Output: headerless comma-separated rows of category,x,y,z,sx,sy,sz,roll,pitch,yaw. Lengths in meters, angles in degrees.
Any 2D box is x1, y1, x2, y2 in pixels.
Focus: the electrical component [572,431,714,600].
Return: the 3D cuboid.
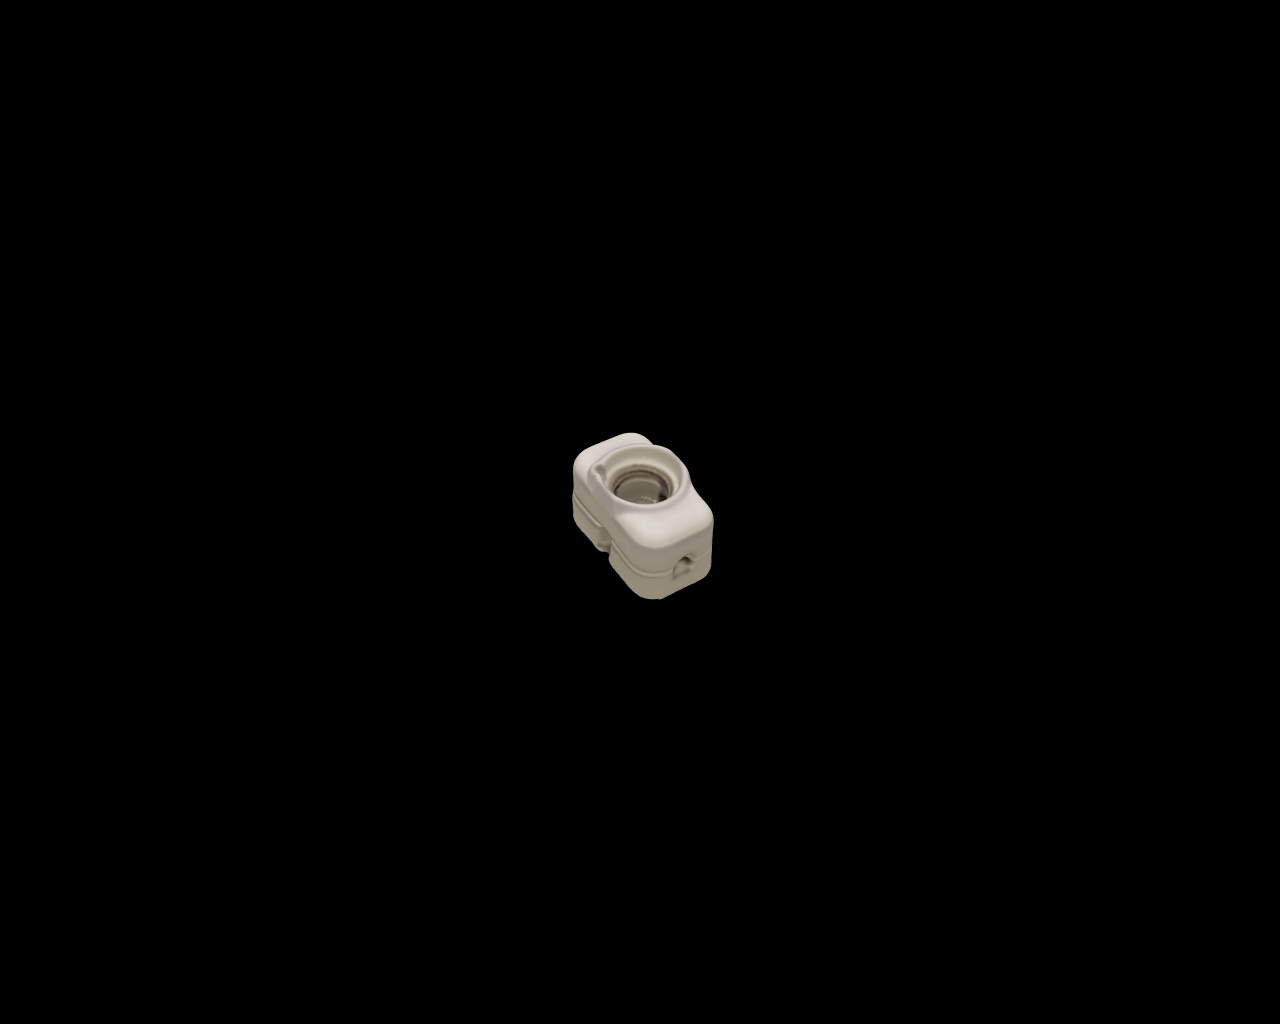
electrical component,0.001,-0.003,0.650,0.054,0.059,0.095,-24,50,-22
